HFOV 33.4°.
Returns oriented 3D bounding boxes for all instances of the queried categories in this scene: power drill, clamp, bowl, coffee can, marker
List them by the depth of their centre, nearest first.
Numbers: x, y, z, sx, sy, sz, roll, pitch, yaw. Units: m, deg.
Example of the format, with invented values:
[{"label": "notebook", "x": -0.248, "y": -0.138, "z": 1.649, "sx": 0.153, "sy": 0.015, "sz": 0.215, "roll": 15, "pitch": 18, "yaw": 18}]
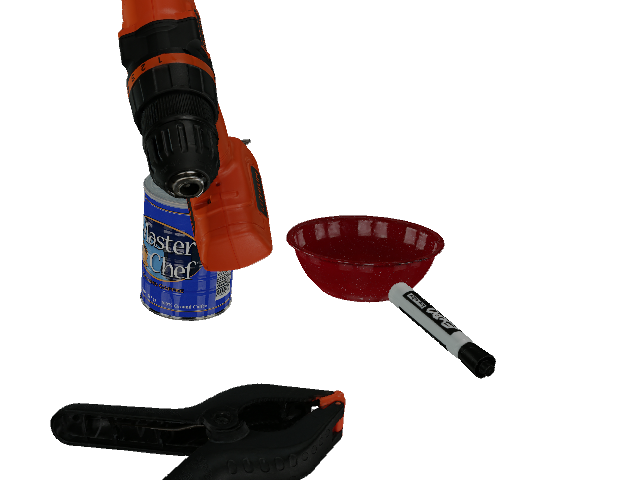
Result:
[{"label": "clamp", "x": -0.058, "y": 0.122, "z": 0.601, "sx": 0.171, "sy": 0.039, "sz": 0.120, "roll": -7, "pitch": 34, "yaw": -19}, {"label": "power drill", "x": -0.078, "y": -0.061, "z": 0.691, "sx": 0.057, "sy": 0.184, "sz": 0.187, "roll": -13, "pitch": -36, "yaw": 1}, {"label": "marker", "x": 0.089, "y": 0.066, "z": 0.790, "sx": 0.020, "sy": 0.020, "sz": 0.121, "roll": 0, "pitch": 25, "yaw": -31}, {"label": "bowl", "x": 0.045, "y": 0.022, "z": 1.093, "sx": 0.162, "sy": 0.055, "sz": 0.162, "roll": 2, "pitch": 17, "yaw": -1}, {"label": "coffee can", "x": -0.143, "y": 0.002, "z": 1.166, "sx": 0.103, "sy": 0.140, "sz": 0.103, "roll": 5, "pitch": 26, "yaw": -3}]
